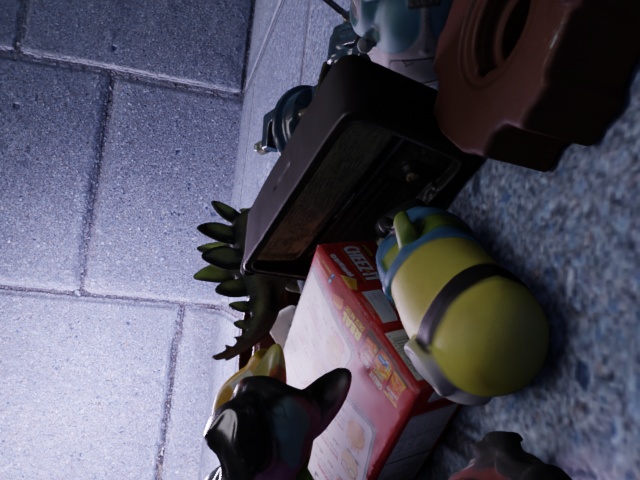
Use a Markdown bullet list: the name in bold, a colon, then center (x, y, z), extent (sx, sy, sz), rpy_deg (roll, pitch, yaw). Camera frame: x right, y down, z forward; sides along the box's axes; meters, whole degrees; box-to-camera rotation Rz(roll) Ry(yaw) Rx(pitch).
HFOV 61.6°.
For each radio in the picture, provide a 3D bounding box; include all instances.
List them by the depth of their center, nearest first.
- **radio**: center (0.026, -0.043, 0.489), extent (0.229, 0.131, 0.073), rpy_deg (130, 146, -48)

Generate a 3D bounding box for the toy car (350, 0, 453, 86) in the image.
- **toy car**: center (0.078, -0.189, 0.485), extent (0.162, 0.109, 0.102), rpy_deg (-100, 4, -71)

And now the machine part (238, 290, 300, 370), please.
- **machine part**: center (-0.092, 0.186, 0.963), extent (0.201, 0.087, 0.201), rpy_deg (120, 155, -57)

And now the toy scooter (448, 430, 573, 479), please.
- **toy scooter**: center (0.110, 0.148, 0.244), extent (0.184, 0.075, 0.135), rpy_deg (-145, 64, -70)

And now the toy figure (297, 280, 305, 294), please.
- **toy figure**: center (-0.003, -0.001, 0.637), extent (0.064, 0.058, 0.154), rpy_deg (-49, 35, 47)

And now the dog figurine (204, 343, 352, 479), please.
- **dog figurine**: center (-0.032, 0.201, 0.431), extent (0.109, 0.191, 0.219), rpy_deg (13, 77, 37)

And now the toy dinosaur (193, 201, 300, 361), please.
- **toy dinosaur**: center (-0.086, 0.028, 0.804), extent (0.472, 0.199, 0.105), rpy_deg (-110, 28, -64)

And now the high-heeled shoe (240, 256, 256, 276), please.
- **high-heeled shoe**: center (-0.056, -0.039, 0.776), extent (0.249, 0.086, 0.145), rpy_deg (-45, 22, -28)

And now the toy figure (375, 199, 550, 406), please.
- **toy figure**: center (0.087, 0.030, 0.375), extent (0.180, 0.082, 0.089), rpy_deg (-99, 19, -54)

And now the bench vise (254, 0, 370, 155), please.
- **bench vise**: center (-0.009, -0.165, 0.669), extent (0.241, 0.129, 0.223), rpy_deg (-11, 78, 52)

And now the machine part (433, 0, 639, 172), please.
- **machine part**: center (0.130, -0.133, 0.341), extent (0.179, 0.056, 0.179), rpy_deg (-172, 90, -77)

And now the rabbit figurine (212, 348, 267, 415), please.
- **rabbit figurine**: center (-0.076, 0.249, 0.772), extent (0.162, 0.122, 0.173), rpy_deg (-47, -18, 7)
